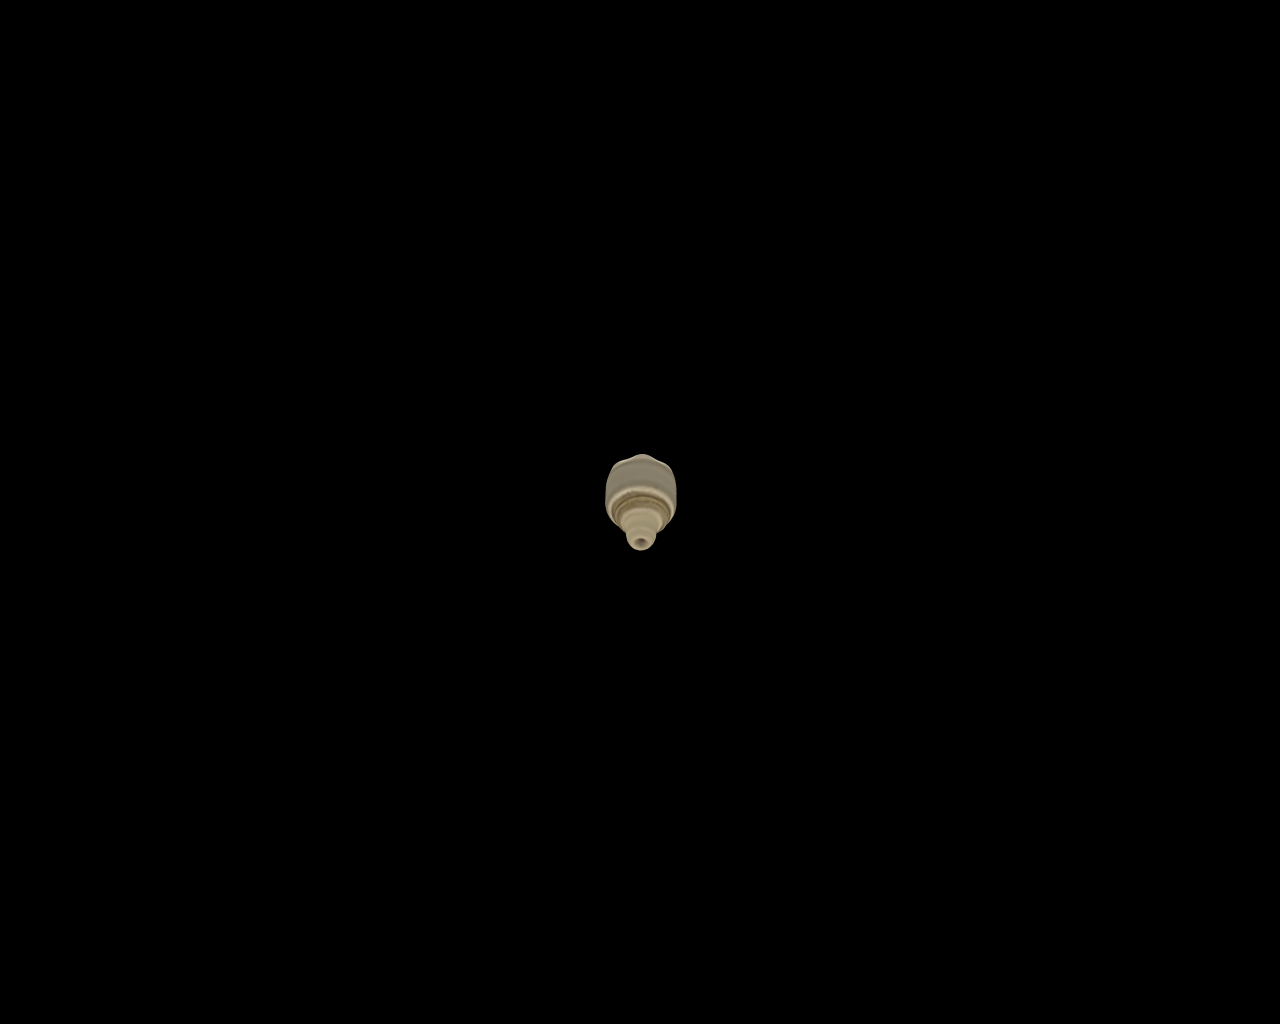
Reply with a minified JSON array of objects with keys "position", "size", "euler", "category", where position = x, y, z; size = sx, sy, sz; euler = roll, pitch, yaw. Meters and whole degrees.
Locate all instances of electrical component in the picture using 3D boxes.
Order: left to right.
[{"position":[0.001,-0.003,0.650],"size":[0.043,0.043,0.062],"euler":[0,44,0],"category":"electrical component"}]
